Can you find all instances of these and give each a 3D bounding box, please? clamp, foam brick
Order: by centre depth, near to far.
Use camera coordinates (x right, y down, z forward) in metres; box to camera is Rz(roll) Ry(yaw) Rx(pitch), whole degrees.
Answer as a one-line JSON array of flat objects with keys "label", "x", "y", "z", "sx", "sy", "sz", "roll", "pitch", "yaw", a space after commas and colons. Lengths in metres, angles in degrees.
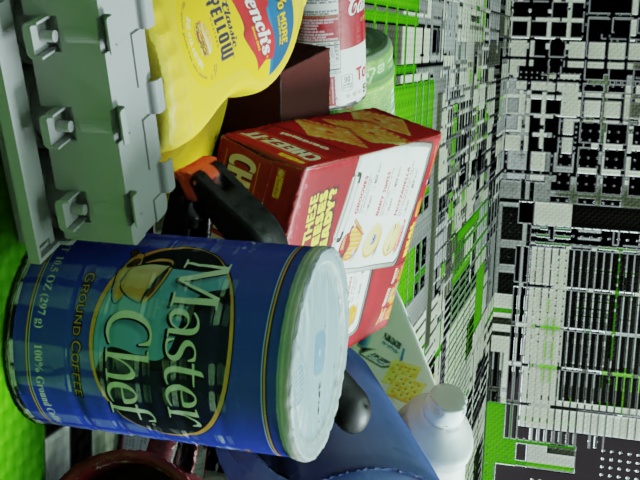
[{"label": "clamp", "x": -0.035, "y": 0.038, "z": 0.589, "sx": 0.039, "sy": 0.120, "sz": 0.171, "roll": -50, "pitch": 135, "yaw": -57}, {"label": "foam brick", "x": -0.032, "y": -0.105, "z": 0.745, "sx": 0.078, "sy": 0.053, "sz": 0.051, "roll": -37, "pitch": 135, "yaw": -54}]

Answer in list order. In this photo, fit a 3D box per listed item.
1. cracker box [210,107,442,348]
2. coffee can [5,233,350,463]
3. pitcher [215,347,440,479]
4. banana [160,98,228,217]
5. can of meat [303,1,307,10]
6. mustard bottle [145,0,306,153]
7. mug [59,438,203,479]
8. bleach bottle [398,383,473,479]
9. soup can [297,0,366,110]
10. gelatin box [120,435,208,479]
[{"label": "cracker box", "x": -0.005, "y": 0.001, "z": 0.736, "sx": 0.213, "sy": 0.072, "sz": 0.164, "roll": -20, "pitch": 129, "yaw": -59}, {"label": "coffee can", "x": -0.065, "y": 0.048, "z": 0.523, "sx": 0.102, "sy": 0.140, "sz": 0.103, "roll": 5, "pitch": 90, "yaw": -75}, {"label": "pitcher", "x": 0.002, "y": 0.154, "z": 0.738, "sx": 0.243, "sy": 0.145, "sz": 0.149, "roll": -118, "pitch": -158, "yaw": -70}, {"label": "banana", "x": -0.081, "y": -0.076, "z": 0.627, "sx": 0.069, "sy": 0.037, "sz": 0.197, "roll": 79, "pitch": 21, "yaw": -46}, {"label": "can of meat", "x": -0.039, "y": -0.192, "z": 0.715, "sx": 0.084, "sy": 0.057, "sz": 0.102, "roll": 79, "pitch": 22, "yaw": -52}, {"label": "mustard bottle", "x": -0.058, "y": -0.123, "z": 0.594, "sx": 0.191, "sy": 0.058, "sz": 0.096, "roll": -44, "pitch": 124, "yaw": -53}, {"label": "mug", "x": -0.089, "y": 0.148, "z": 0.564, "sx": 0.081, "sy": 0.093, "sz": 0.117, "roll": 59, "pitch": 44, "yaw": -73}, {"label": "bleach bottle", "x": 0.076, "y": 0.216, "z": 0.853, "sx": 0.103, "sy": 0.068, "sz": 0.251, "roll": -115, "pitch": -152, "yaw": -45}, {"label": "soup can", "x": 0.003, "y": -0.163, "z": 0.857, "sx": 0.068, "sy": 0.068, "sz": 0.102, "roll": -61, "pitch": 152, "yaw": -57}, {"label": "gelatin box", "x": -0.096, "y": 0.134, "z": 0.652, "sx": 0.073, "sy": 0.030, "sz": 0.089, "roll": 24, "pitch": 71, "yaw": -73}]
